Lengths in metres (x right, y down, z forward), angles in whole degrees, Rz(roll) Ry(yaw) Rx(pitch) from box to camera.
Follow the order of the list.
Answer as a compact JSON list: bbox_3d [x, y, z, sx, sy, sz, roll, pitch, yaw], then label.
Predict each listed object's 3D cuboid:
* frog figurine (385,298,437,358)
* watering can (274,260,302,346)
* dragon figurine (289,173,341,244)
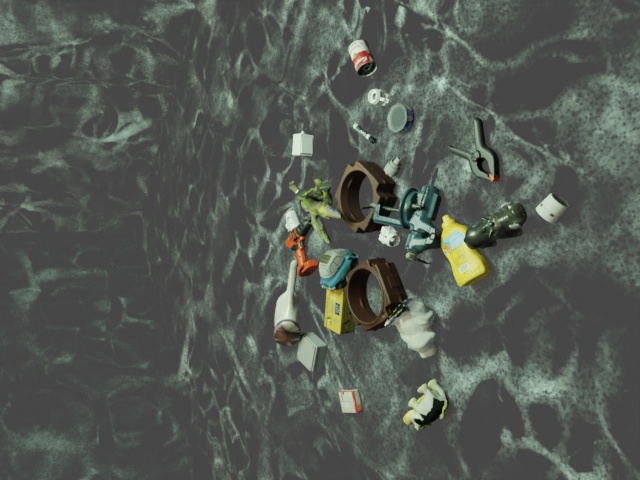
[{"bbox_3d":[0.283,0.250,1.477,0.160,0.125,0.135,40,122,4],"label":"frog figurine"},{"bbox_3d":[-0.118,0.257,1.967,0.230,0.104,0.339,-89,6,-46],"label":"watering can"},{"bbox_3d":[0.006,-0.092,1.827,0.418,0.122,0.237,55,168,52],"label":"dragon figurine"}]
